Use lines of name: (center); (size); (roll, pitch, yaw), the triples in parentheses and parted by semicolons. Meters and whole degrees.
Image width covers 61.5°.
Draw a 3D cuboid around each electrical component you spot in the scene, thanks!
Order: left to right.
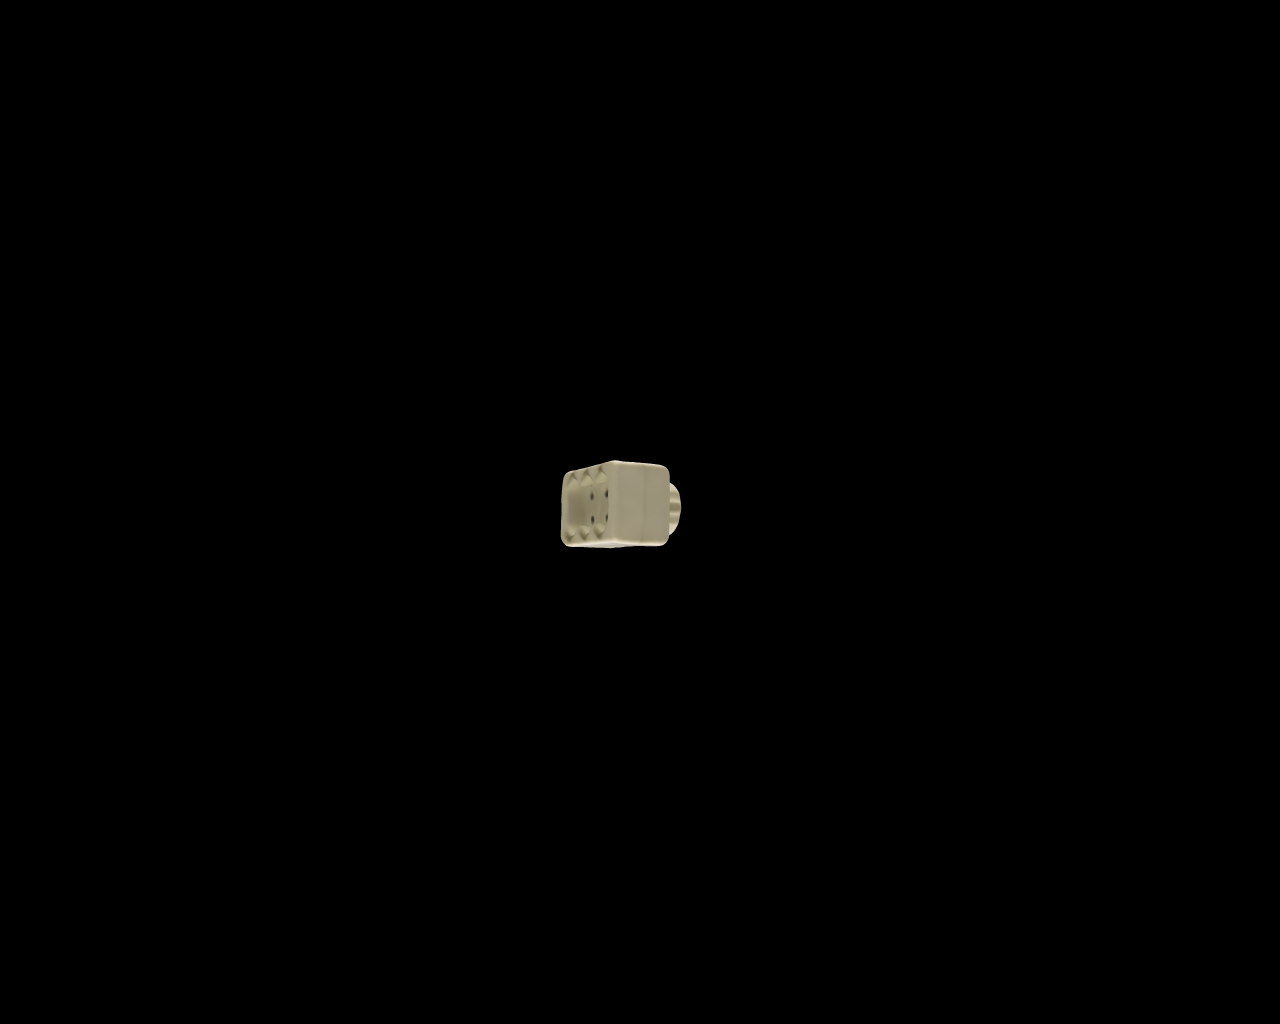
electrical component: (0.001, -0.003, 0.650); (0.077, 0.047, 0.065); (3, -5, -32)
